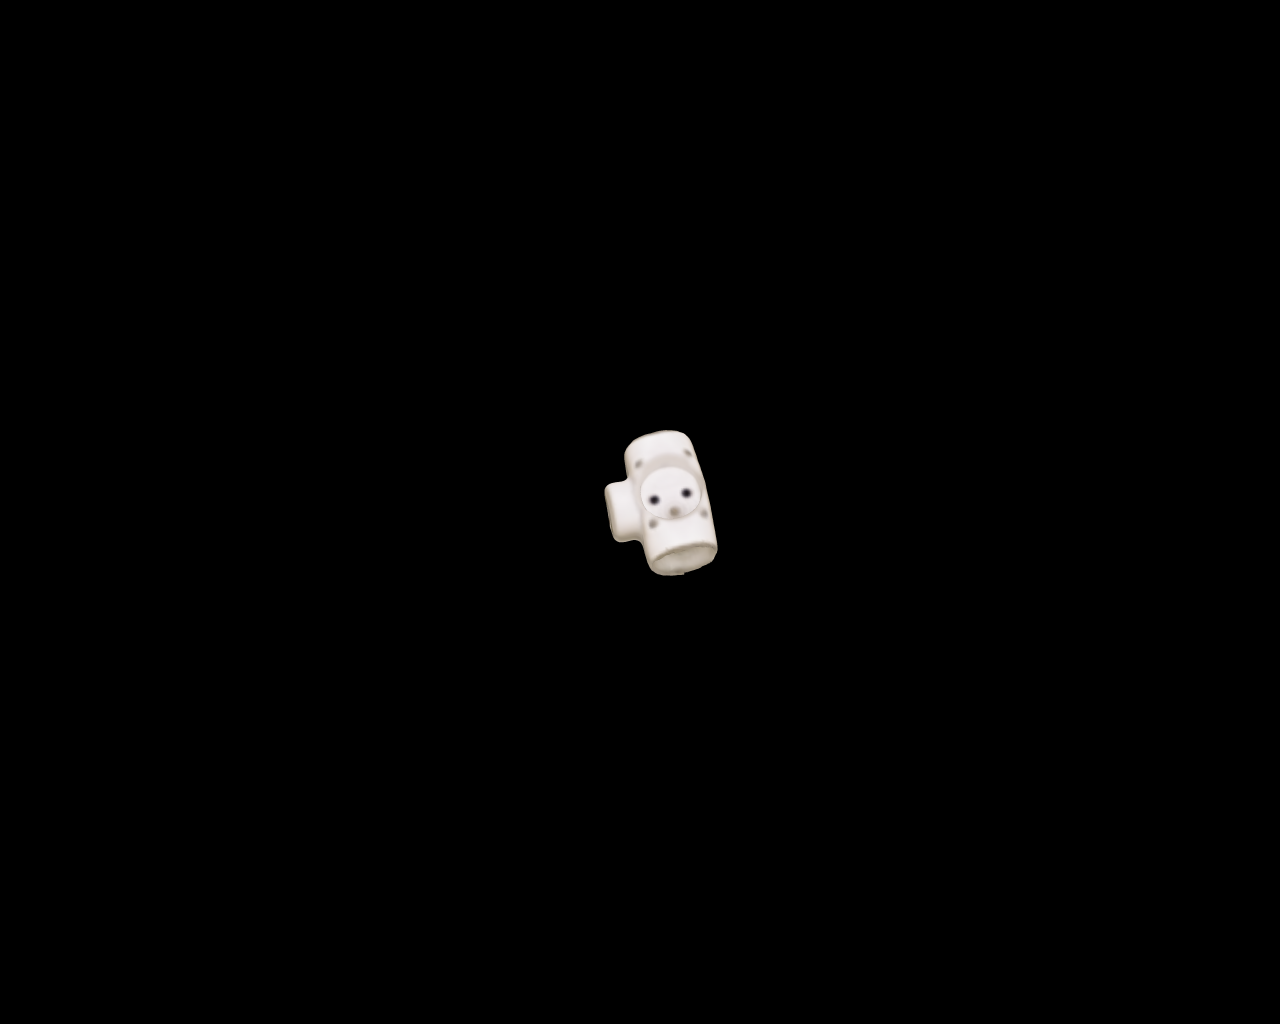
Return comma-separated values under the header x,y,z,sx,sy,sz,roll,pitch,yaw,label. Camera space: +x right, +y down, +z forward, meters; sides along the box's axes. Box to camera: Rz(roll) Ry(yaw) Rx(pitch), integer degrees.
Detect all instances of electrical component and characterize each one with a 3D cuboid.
x,y,z,sx,sy,sz,roll,pitch,yaw,label
0.001,-0.003,0.650,0.079,0.077,0.044,-11,-24,-5,electrical component
